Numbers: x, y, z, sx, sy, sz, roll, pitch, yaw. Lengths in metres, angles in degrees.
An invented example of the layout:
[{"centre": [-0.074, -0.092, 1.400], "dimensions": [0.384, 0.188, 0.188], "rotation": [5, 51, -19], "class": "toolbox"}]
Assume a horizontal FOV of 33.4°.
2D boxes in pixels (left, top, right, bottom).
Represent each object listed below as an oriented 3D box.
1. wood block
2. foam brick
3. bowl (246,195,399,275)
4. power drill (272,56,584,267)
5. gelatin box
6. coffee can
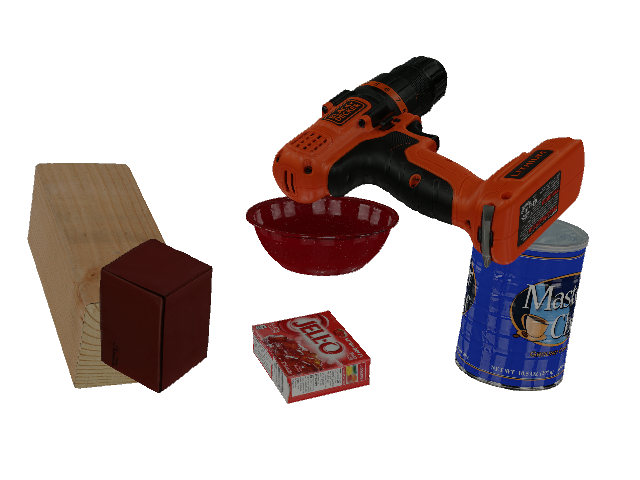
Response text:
[{"centre": [-0.191, 0.024, 0.940], "dimensions": [0.090, 0.091, 0.206], "rotation": [-2, 36, -27], "class": "wood block"}, {"centre": [-0.108, 0.048, 0.695], "dimensions": [0.053, 0.078, 0.051], "rotation": [24, 36, 24], "class": "foam brick"}, {"centre": [0.002, -0.003, 1.127], "dimensions": [0.162, 0.055, 0.162], "rotation": [1, 17, 0], "class": "bowl"}, {"centre": [0.087, -0.064, 0.760], "dimensions": [0.188, 0.057, 0.184], "rotation": [23, 48, 33], "class": "power drill"}, {"centre": [-0.009, 0.094, 0.888], "dimensions": [0.073, 0.030, 0.089], "rotation": [-10, 27, -20], "class": "gelatin box"}, {"centre": [0.185, 0.054, 0.991], "dimensions": [0.103, 0.140, 0.103], "rotation": [6, 17, -2], "class": "coffee can"}]
